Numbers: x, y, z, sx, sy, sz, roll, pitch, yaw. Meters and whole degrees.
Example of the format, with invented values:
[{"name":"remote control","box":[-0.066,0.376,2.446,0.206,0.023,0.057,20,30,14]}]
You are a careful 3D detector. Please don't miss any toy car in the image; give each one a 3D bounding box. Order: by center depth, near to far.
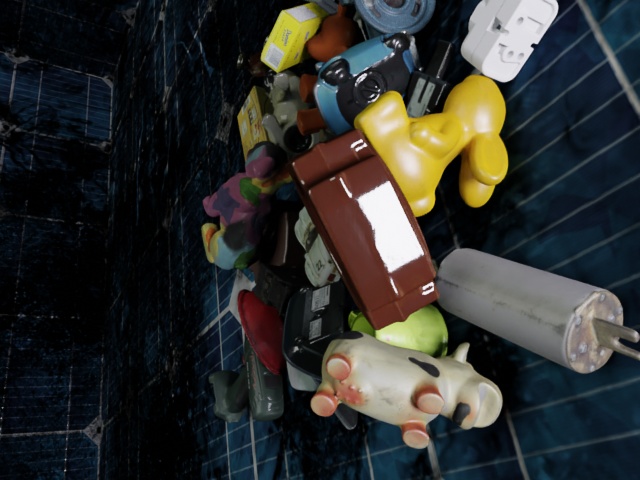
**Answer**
[{"name":"toy car","box":[0.054,-0.219,0.730,0.162,0.109,0.103,-38,38,-5]},{"name":"toy car","box":[-0.002,-0.003,0.867,0.073,0.056,0.202,-63,27,29]},{"name":"toy car","box":[-0.103,-0.365,1.106,0.202,0.089,0.053,3,82,58]}]

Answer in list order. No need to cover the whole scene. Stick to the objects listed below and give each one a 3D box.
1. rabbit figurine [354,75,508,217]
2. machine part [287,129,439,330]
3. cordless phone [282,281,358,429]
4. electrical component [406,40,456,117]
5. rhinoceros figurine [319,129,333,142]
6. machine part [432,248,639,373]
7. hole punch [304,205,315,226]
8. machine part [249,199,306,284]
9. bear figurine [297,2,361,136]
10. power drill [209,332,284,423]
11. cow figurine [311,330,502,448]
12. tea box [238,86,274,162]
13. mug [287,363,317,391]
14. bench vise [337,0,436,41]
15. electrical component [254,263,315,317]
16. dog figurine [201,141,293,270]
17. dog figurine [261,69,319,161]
[{"name":"rabbit figurine","box":[0.141,-0.115,0.602,0.162,0.173,0.121,52,171,17]},{"name":"machine part","box":[0.044,-0.016,0.596,0.201,0.087,0.201,62,178,-7]},{"name":"cordless phone","box":[0.022,0.165,0.766,0.089,0.184,0.147,-17,30,14]},{"name":"electrical component","box":[0.149,-0.189,0.688,0.075,0.048,0.119,44,120,52]},{"name":"rhinoceros figurine","box":[0.049,-0.119,0.771,0.190,0.112,0.073,-102,17,-52]},{"name":"machine part","box":[0.195,0.062,0.527,0.243,0.079,0.079,21,101,58]},{"name":"hole punch","box":[0.034,-0.031,0.786,0.142,0.116,0.092,-115,36,-43]},{"name":"machine part","box":[-0.080,0.008,1.014,0.179,0.056,0.179,-18,68,56]},{"name":"bear figurine","box":[0.014,-0.280,0.859,0.120,0.132,0.196,105,154,-66]},{"name":"power drill","box":[-0.140,0.249,1.045,0.207,0.086,0.232,-42,51,37]},{"name":"cow figurine","box":[0.097,0.152,0.576,0.127,0.195,0.085,-66,-9,-68]},{"name":"tea box","box":[-0.113,-0.222,1.110,0.098,0.068,0.170,-47,46,44]},{"name":"mug","box":[-0.020,0.179,0.859,0.109,0.081,0.107,-139,55,-82]},{"name":"bench vise","box":[0.097,-0.371,0.730,0.240,0.129,0.223,152,114,-74]},{"name":"electrical component","box":[-0.039,0.080,0.872,0.134,0.115,0.058,31,108,55]},{"name":"dog figurine","box":[-0.113,-0.063,0.937,0.219,0.108,0.191,-33,55,44]},{"name":"dog figurine","box":[-0.059,-0.236,1.016,0.191,0.121,0.172,-135,61,-70]}]
